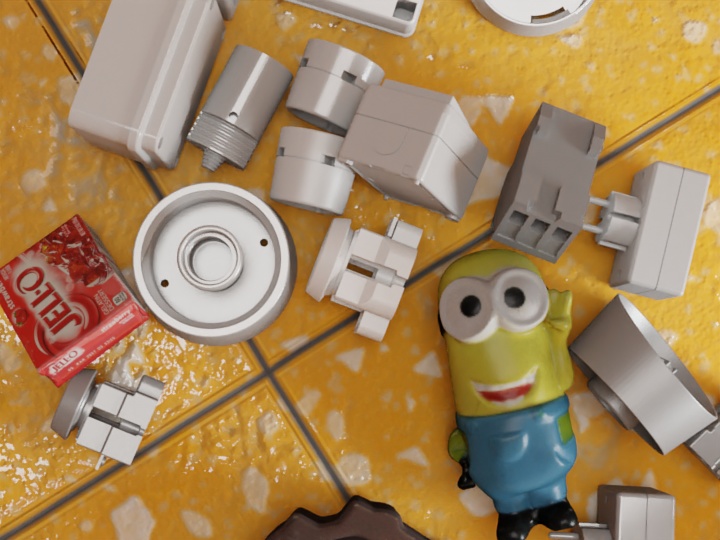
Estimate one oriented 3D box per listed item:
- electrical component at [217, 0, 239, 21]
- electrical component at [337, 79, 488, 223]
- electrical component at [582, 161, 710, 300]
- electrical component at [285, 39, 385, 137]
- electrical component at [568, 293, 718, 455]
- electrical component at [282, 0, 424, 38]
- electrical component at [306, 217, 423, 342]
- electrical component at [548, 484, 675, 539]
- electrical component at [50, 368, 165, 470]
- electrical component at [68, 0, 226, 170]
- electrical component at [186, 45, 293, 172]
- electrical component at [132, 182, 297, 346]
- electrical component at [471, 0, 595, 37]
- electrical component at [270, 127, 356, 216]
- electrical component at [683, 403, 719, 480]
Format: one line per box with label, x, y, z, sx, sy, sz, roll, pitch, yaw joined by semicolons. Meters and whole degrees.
electrical component;-0.109;-0.223;0.717;0.076;0.047;0.083;19;84;-2
electrical component;0.040;-0.076;0.694;0.062;0.096;0.061;20;84;28
electrical component;0.181;-0.030;0.717;0.076;0.047;0.083;15;84;-2
electrical component;-0.018;-0.119;0.711;0.055;0.055;0.047;23;88;-1
electrical component;0.181;0.067;0.686;0.064;0.099;0.099;-41;88;1
electrical component;-0.001;-0.223;0.711;0.109;0.056;0.108;17;94;-2
electrical component;0.000;0.000;0.700;0.057;0.058;0.078;21;84;-4
electrical component;0.159;0.183;0.698;0.076;0.047;0.083;4;85;-3
electrical component;-0.164;0.092;0.690;0.055;0.048;0.066;24;84;-8
electrical component;-0.134;-0.128;0.693;0.057;0.078;0.113;19;84;2
electrical component;-0.082;-0.102;0.710;0.043;0.043;0.081;27;84;-1
electrical component;-0.094;-0.005;0.693;0.108;0.060;0.108;0;85;-3
electrical component;0.119;-0.210;0.732;0.099;0.064;0.099;0;97;4
electrical component;-0.030;-0.064;0.706;0.055;0.055;0.047;13;88;-2
electrical component;0.249;0.109;0.710;0.066;0.048;0.055;45;92;1
